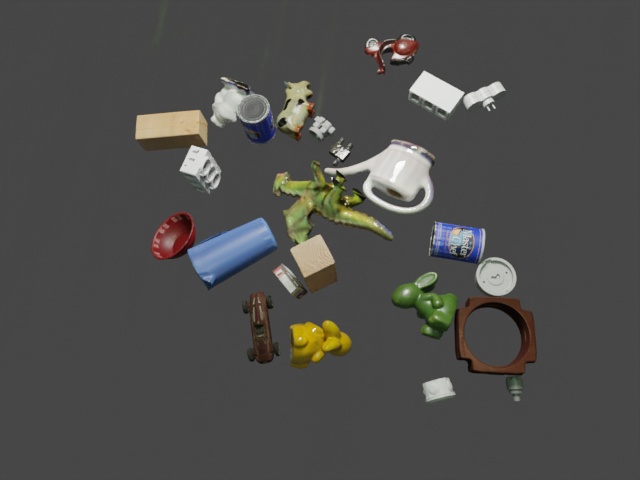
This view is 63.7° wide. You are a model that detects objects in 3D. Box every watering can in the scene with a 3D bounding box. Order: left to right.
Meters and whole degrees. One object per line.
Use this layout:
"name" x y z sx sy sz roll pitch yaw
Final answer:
"watering can" 0.200 -0.213 1.573 0.350 0.102 0.226 29 78 22

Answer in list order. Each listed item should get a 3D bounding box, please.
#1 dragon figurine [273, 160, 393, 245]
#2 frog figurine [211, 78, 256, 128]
"dragon figurine" 0.005 -0.077 1.537 0.240 0.122 0.415 -47 69 17
"frog figurine" -0.287 -0.444 1.706 0.137 0.124 0.157 23 110 3
